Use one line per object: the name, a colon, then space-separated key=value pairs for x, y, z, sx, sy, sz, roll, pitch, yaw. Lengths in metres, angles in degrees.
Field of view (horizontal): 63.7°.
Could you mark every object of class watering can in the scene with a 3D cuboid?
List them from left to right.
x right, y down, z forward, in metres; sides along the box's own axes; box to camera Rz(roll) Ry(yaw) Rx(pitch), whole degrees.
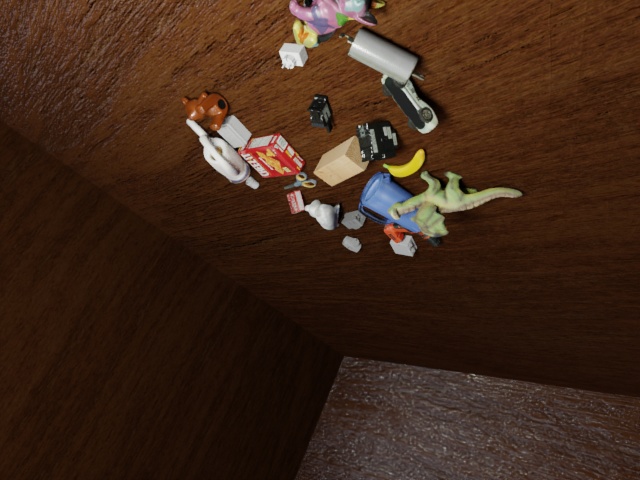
watering can: x=-0.392 y=-0.342 z=1.998 sx=0.354 sy=0.104 sz=0.221 roll=50 pitch=-175 yaw=39

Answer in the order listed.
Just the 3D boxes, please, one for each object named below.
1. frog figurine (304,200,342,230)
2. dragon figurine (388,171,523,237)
frog figurine: x=0.007 y=-0.108 z=2.145 sx=0.159 sy=0.124 sz=0.136 roll=7 pitch=171 yaw=13
dragon figurine: x=0.401 y=-0.097 z=1.632 sx=0.411 sy=0.247 sz=0.120 roll=9 pitch=146 yaw=36
